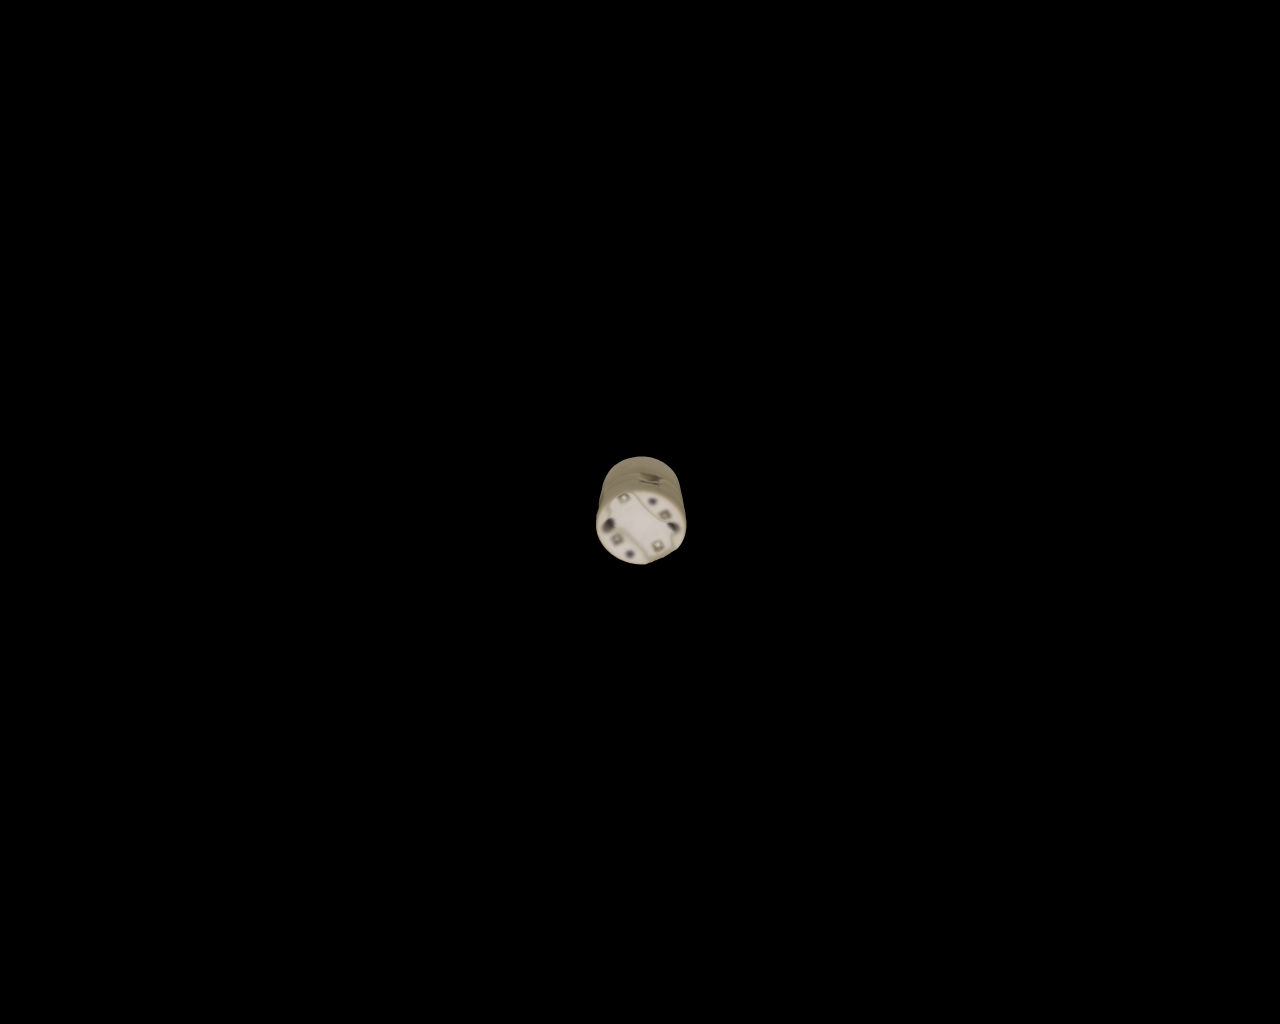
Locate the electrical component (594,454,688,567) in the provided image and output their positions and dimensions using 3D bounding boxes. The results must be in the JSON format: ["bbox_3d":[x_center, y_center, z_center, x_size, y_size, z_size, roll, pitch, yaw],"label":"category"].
[{"bbox_3d":[0.001,-0.003,0.650,0.055,0.055,0.047,0,32,0],"label":"electrical component"}]
